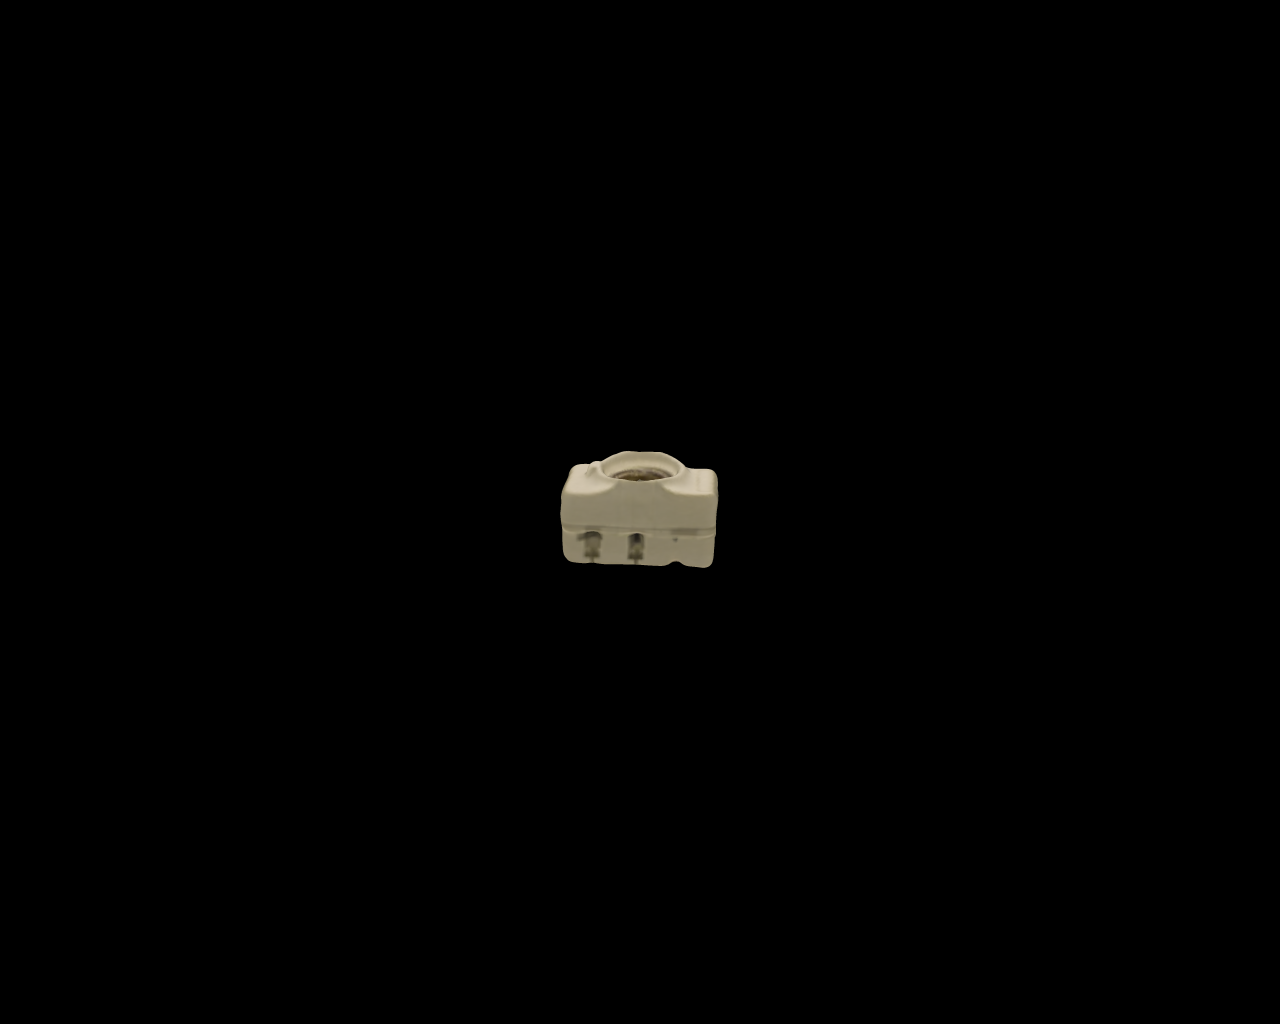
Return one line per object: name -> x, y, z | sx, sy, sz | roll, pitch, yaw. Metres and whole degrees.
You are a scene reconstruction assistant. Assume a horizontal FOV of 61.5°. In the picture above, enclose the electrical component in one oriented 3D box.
electrical component -> 0.001, -0.003, 0.650 | 0.089, 0.055, 0.050 | 2, 24, 5
